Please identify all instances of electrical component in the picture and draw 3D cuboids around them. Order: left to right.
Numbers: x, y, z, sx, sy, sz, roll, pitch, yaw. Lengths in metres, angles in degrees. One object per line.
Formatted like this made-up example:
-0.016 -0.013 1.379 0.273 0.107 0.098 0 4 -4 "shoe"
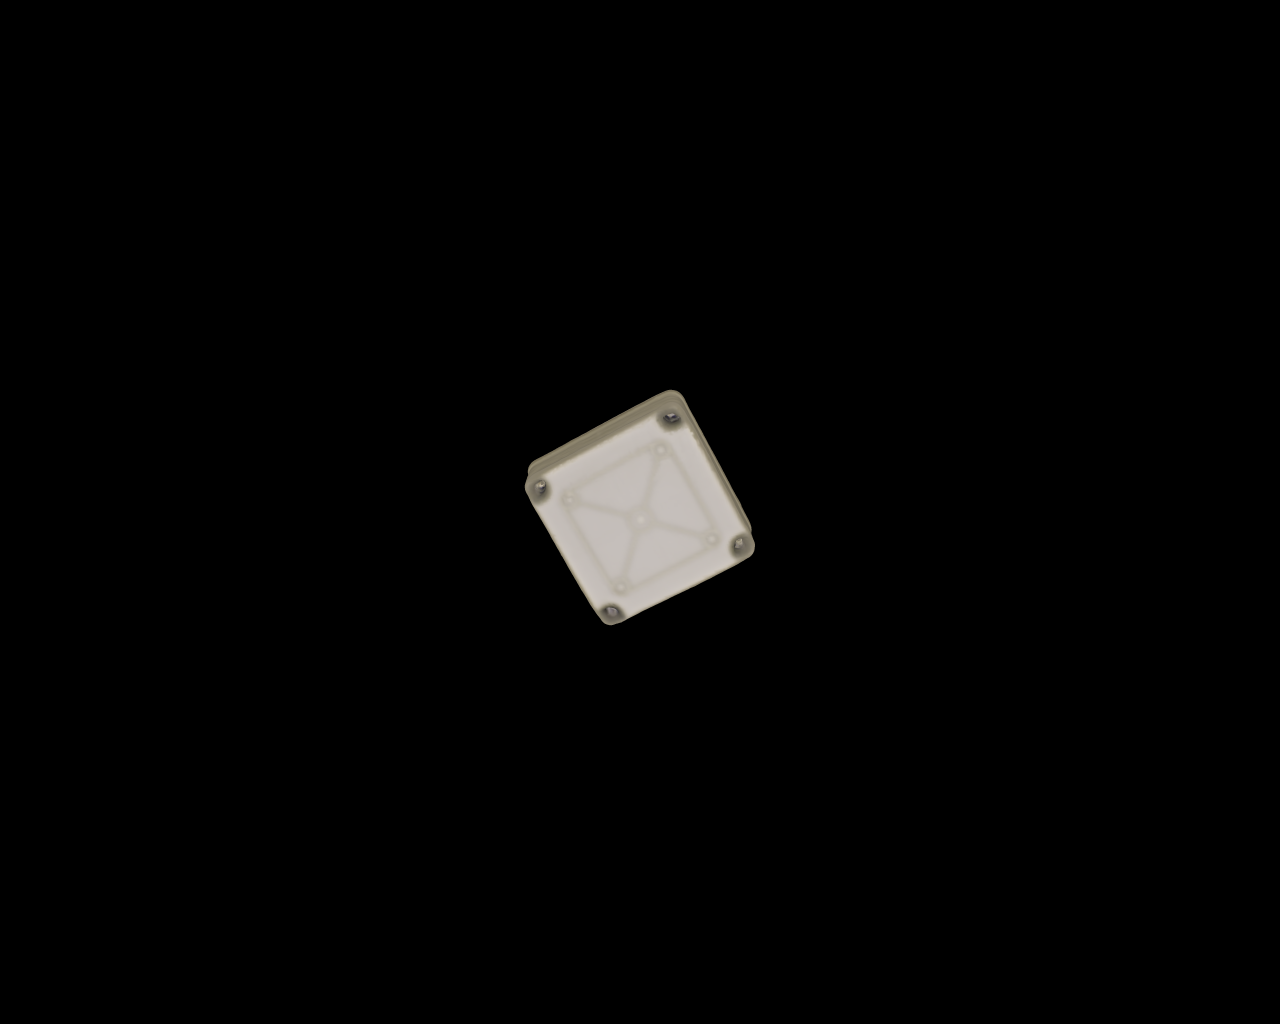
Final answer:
0.001 -0.003 0.650 0.109 0.108 0.056 -27 14 7 "electrical component"
